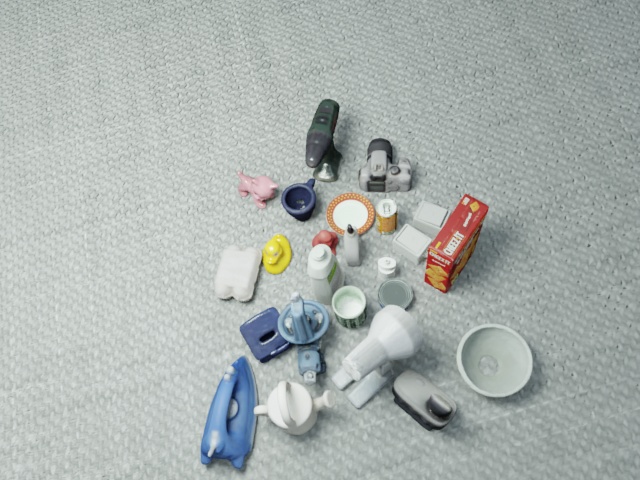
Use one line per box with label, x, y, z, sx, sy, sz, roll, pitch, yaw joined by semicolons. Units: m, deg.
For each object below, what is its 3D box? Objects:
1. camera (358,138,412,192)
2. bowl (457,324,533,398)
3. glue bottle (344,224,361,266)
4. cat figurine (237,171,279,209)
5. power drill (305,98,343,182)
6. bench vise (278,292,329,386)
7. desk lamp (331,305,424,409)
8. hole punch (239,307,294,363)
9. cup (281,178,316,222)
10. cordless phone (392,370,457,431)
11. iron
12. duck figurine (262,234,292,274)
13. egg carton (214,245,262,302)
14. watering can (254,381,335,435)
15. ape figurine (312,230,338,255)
camera;0.176;-0.208;1.538;0.143;0.101;0.137;1;66;7
bowl;0.393;0.280;1.307;0.167;0.075;0.167;-2;65;5
glue bottle;0.078;0.001;1.413;0.037;0.173;0.078;-3;65;5
cat figurine;-0.169;-0.145;1.535;0.127;0.118;0.067;32;73;18
power drill;0.011;-0.244;1.512;0.075;0.208;0.230;7;66;9
bench vise;-0.024;0.212;1.301;0.121;0.220;0.207;-25;65;-5
desk lamp;0.124;0.259;1.268;0.203;0.214;0.117;-41;68;-12
hole punch;-0.124;0.228;1.375;0.109;0.091;0.101;-31;66;-8
cup;-0.045;-0.101;1.515;0.091;0.095;0.118;28;71;17
cordless phone;0.227;0.336;1.238;0.147;0.185;0.094;34;73;19
iron;-0.208;0.373;1.290;0.118;0.141;0.258;3;66;8
duck figurine;-0.116;0.026;1.469;0.077;0.086;0.104;8;67;10
egg carton;-0.209;0.084;1.462;0.107;0.069;0.150;7;66;9
watering can;-0.057;0.360;1.251;0.173;0.194;0.100;-29;66;-7
ape figurine;0.013;0.005;1.462;0.078;0.092;0.076;-43;68;-13
